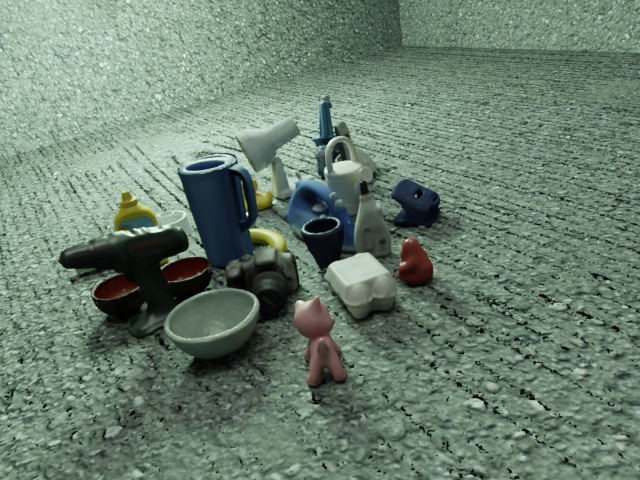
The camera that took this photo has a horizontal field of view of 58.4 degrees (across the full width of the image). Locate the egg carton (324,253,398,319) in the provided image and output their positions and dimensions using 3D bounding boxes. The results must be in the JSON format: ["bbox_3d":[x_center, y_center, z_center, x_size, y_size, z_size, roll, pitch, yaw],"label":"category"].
[{"bbox_3d":[0.077,0.082,1.071,0.107,0.069,0.150,-18,27,-15],"label":"egg carton"}]

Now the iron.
[{"bbox_3d":[0.012,-0.071,1.325,0.119,0.142,0.257,-23,29,-25],"label":"iron"}]

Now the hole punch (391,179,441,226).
[{"bbox_3d":[0.227,-0.091,1.345,0.100,0.091,0.109,4,29,27],"label":"hole punch"}]

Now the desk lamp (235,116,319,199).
[{"bbox_3d":[-0.120,-0.229,1.614,0.203,0.214,0.117,-18,27,-15],"label":"desk lamp"}]

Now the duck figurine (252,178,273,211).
[{"bbox_3d":[-0.184,-0.130,1.582,0.104,0.086,0.077,-6,26,9],"label":"duck figurine"}]

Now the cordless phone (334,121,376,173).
[{"bbox_3d":[0.092,-0.256,1.622,0.094,0.185,0.148,2,28,24],"label":"cordless phone"}]

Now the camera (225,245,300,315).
[{"bbox_3d":[-0.115,0.080,1.111,0.143,0.101,0.136,-10,26,1],"label":"camera"}]

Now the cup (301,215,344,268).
[{"bbox_3d":[0.011,0.004,1.225,0.091,0.095,0.117,-8,26,5],"label":"cup"}]

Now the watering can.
[{"bbox_3d":[0.067,-0.164,1.433,0.172,0.194,0.101,7,31,32],"label":"watering can"}]

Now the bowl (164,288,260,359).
[{"bbox_3d":[-0.183,0.158,1.008,0.167,0.075,0.167,-8,26,4],"label":"bowl"}]

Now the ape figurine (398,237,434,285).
[{"bbox_3d":[0.179,0.036,1.101,0.078,0.092,0.075,-27,30,-30],"label":"ape figurine"}]

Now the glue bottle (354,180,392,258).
[{"bbox_3d":[0.103,-0.043,1.198,0.078,0.173,0.037,-11,26,-1],"label":"glue bottle"}]

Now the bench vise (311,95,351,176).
[{"bbox_3d":[0.033,-0.315,1.724,0.121,0.220,0.207,-10,26,1],"label":"bench vise"}]

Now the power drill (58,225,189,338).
[{"bbox_3d":[-0.348,0.073,1.087,0.230,0.209,0.075,-26,30,-29],"label":"power drill"}]

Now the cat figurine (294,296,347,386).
[{"bbox_3d":[-0.004,0.148,0.911,0.067,0.118,0.127,-12,26,-4],"label":"cat figurine"}]
